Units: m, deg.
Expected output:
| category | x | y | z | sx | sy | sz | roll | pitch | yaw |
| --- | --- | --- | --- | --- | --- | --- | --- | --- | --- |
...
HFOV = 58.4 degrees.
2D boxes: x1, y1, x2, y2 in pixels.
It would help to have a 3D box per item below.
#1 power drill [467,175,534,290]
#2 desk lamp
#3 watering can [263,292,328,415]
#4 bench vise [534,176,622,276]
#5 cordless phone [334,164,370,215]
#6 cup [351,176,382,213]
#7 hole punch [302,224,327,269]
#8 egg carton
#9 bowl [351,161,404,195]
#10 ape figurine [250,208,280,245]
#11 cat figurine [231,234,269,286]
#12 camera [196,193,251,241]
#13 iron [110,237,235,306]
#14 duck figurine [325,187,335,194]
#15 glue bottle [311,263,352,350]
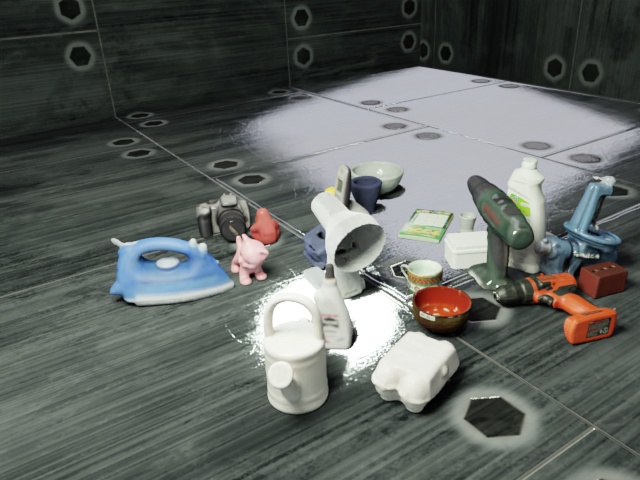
| category | x | y | z | sx | sy | sz | roll | pitch | yaw |
| --- | --- | --- | --- | --- | --- | --- | --- | --- | --- |
| power drill | 0.370 | -0.010 | 1.227 | 0.076 | 0.208 | 0.229 | -9 | 27 | -12 |
| desk lamp | 0.040 | 0.018 | 1.194 | 0.118 | 0.214 | 0.202 | -15 | 29 | -24 |
| watering can | -0.039 | 0.174 | 0.903 | 0.101 | 0.194 | 0.172 | -7 | 26 | -9 |
| bench vise | 0.561 | -0.019 | 1.216 | 0.208 | 0.220 | 0.121 | -21 | 31 | -33 |
| cordless phone | 0.072 | -0.087 | 1.441 | 0.094 | 0.185 | 0.147 | -14 | 28 | -22 |
| cup | 0.117 | -0.125 | 1.619 | 0.117 | 0.095 | 0.092 | 7 | 27 | 18 |
| hole punch | 0.013 | 0.005 | 1.364 | 0.101 | 0.091 | 0.108 | -13 | 28 | -20 |
| egg carton | 0.160 | 0.214 | 0.944 | 0.107 | 0.069 | 0.151 | 15 | 31 | 32 |
| bowl | 0.173 | -0.182 | 1.753 | 0.167 | 0.075 | 0.167 | -2 | 26 | 1 |
| ape figurine | -0.142 | -0.040 | 1.470 | 0.078 | 0.092 | 0.076 | -8 | 26 | -11 |
| cat figurine | -0.160 | 0.033 | 1.291 | 0.067 | 0.118 | 0.127 | -16 | 29 | -24 |
| camera | -0.251 | -0.057 | 1.505 | 0.143 | 0.101 | 0.136 | -8 | 26 | -11 |
| iron | -0.322 | 0.052 | 1.241 | 0.258 | 0.141 | 0.118 | -5 | 26 | -4 |
| duck figurine | 0.041 | -0.105 | 1.593 | 0.104 | 0.086 | 0.077 | 2 | 26 | 10 |
| glue bottle | 0.019 | 0.119 | 1.035 | 0.078 | 0.173 | 0.037 | 0 | 26 | 6 |
